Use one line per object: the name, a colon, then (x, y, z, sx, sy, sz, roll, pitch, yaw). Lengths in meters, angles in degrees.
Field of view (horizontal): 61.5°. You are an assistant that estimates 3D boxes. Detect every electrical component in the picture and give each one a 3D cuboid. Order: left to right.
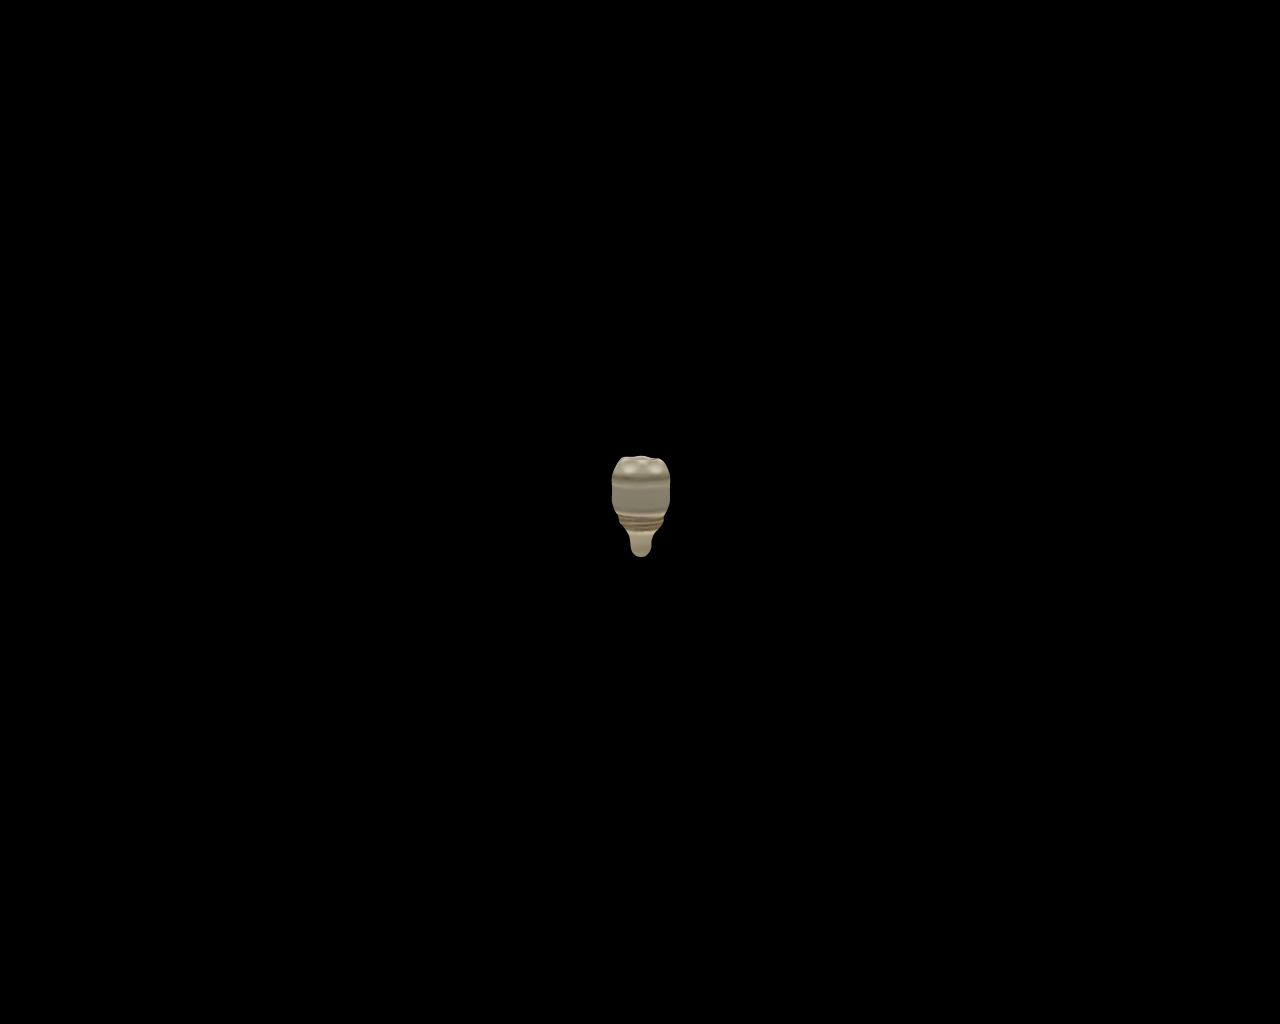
electrical component: (0.001, -0.003, 0.650, 0.035, 0.061, 0.035, 0, 9, 0)
